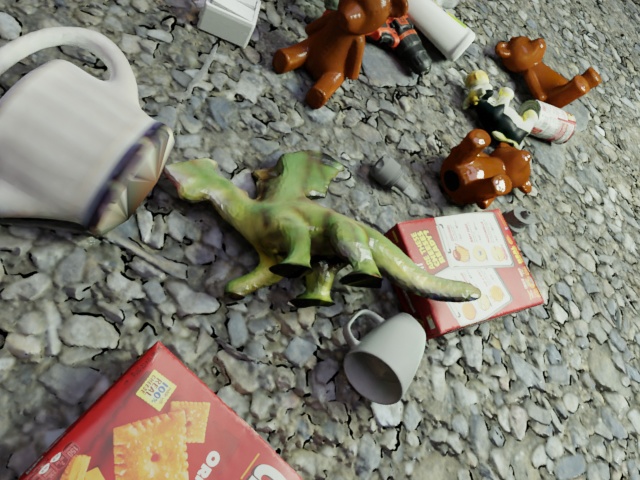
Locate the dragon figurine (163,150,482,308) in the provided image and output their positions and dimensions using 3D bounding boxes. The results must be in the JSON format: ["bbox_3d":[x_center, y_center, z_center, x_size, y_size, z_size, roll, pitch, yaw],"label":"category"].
[{"bbox_3d":[0.002,-0.034,0.677,0.410,0.119,0.248,7,54,-16],"label":"dragon figurine"}]

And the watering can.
[{"bbox_3d":[-0.307,-0.080,0.559,0.223,0.103,0.353,32,68,-10],"label":"watering can"}]

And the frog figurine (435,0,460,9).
[{"bbox_3d":[0.219,-0.540,1.083,0.159,0.122,0.138,-16,80,4],"label":"frog figurine"}]
